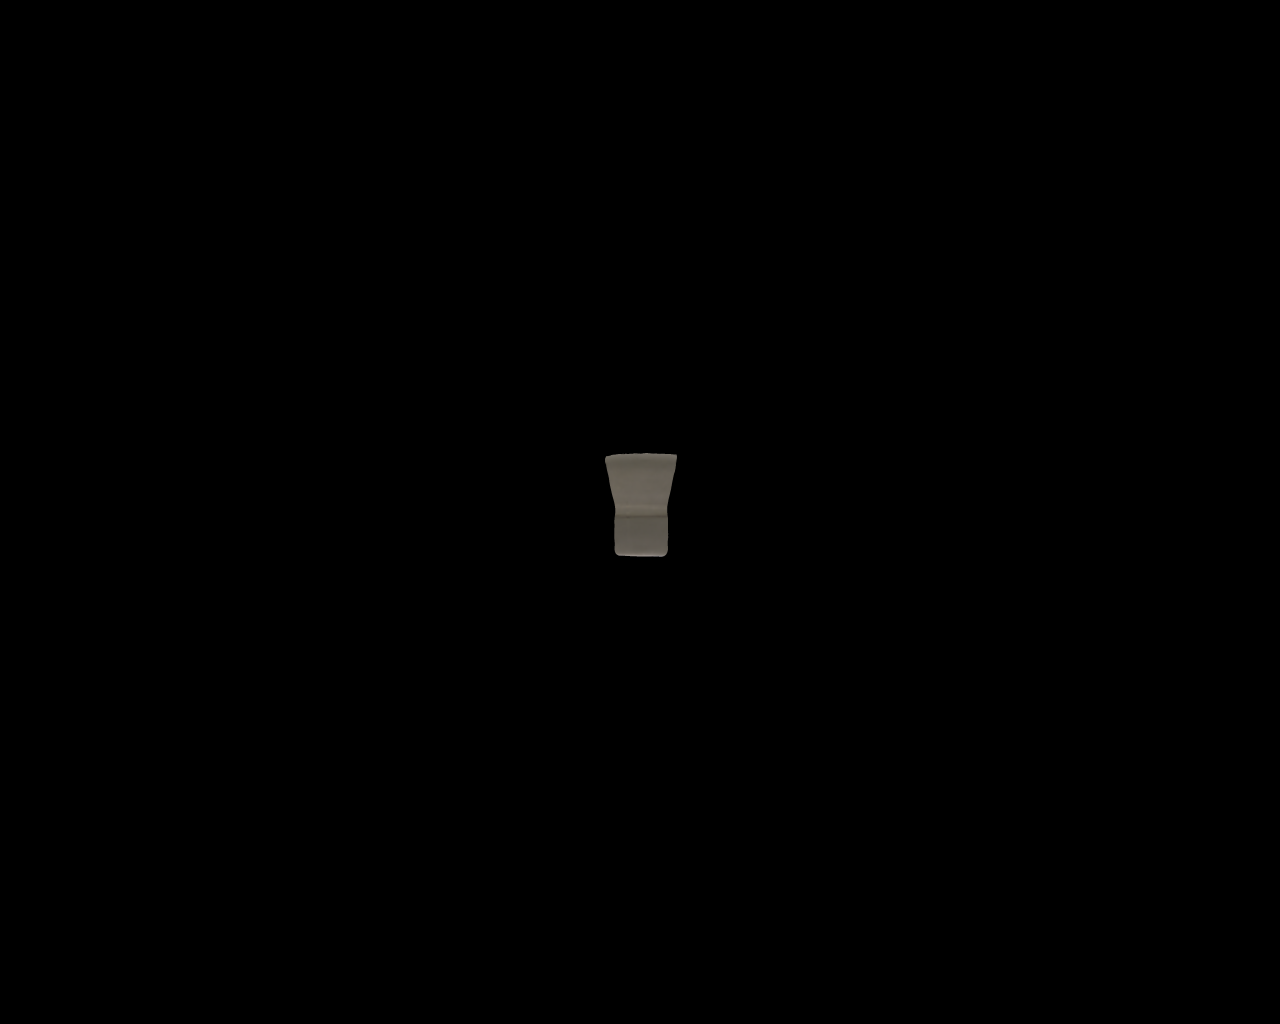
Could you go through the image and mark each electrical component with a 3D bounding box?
[{"bbox_3d":[0.001,-0.003,0.650,0.044,0.065,0.044,0,0,0],"label":"electrical component"}]
